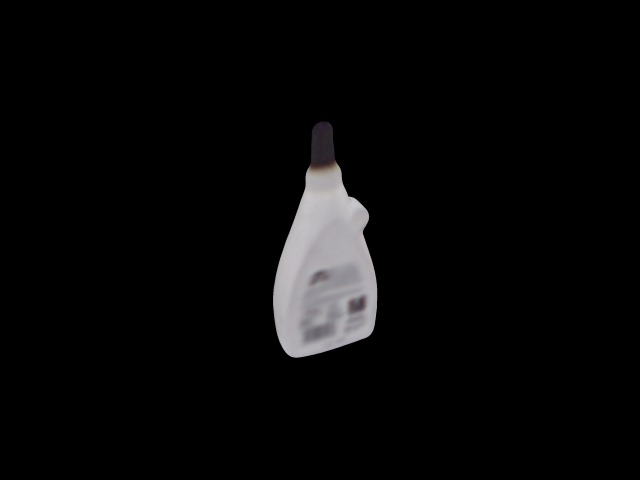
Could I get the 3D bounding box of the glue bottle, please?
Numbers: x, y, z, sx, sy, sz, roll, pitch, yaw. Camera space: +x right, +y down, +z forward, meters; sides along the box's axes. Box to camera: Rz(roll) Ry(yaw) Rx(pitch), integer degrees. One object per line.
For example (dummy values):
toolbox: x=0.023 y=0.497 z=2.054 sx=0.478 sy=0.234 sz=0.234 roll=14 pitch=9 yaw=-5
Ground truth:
glue bottle: x=0.004 y=0.001 z=0.400 sx=0.078 sy=0.173 sz=0.037 roll=-12 pitch=33 yaw=-19
